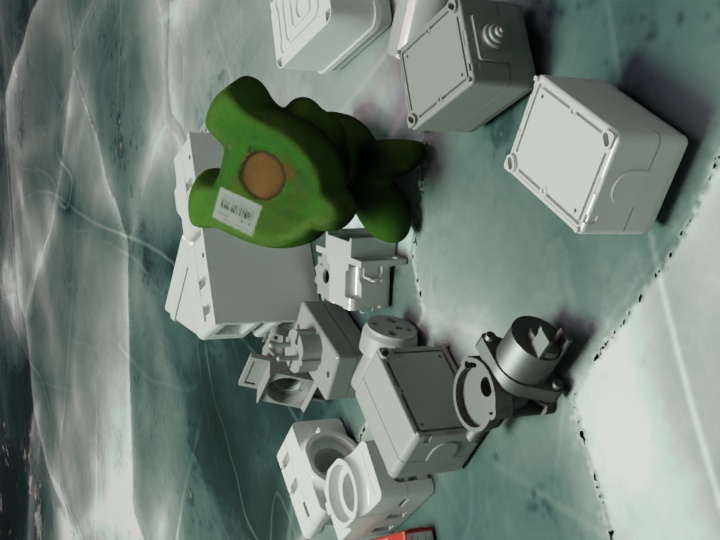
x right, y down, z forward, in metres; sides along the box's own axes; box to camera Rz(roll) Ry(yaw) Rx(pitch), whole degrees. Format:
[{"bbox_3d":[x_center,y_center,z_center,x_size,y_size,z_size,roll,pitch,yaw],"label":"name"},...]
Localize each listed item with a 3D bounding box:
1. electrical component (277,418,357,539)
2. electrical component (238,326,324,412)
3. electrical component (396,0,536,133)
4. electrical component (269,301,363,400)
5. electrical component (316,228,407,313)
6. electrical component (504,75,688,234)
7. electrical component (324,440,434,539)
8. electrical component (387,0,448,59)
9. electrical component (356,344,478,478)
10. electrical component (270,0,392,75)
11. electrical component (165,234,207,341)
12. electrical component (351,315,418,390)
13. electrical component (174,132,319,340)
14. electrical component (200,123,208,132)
[{"bbox_3d":[-0.031,0.178,0.938,0.055,0.050,0.089,-63,39,42],"label":"electrical component"},{"bbox_3d":[-0.065,0.088,0.977,0.063,0.081,0.042,-93,22,-46],"label":"electrical component"},{"bbox_3d":[0.076,-0.137,0.716,0.096,0.061,0.061,-32,63,58],"label":"electrical component"},{"bbox_3d":[-0.040,0.069,0.925,0.083,0.076,0.047,53,136,47],"label":"electrical component"},{"bbox_3d":[0.000,0.000,0.885,0.081,0.042,0.063,21,113,60],"label":"electrical component"},{"bbox_3d":[0.132,-0.069,0.614,0.096,0.061,0.061,53,135,48],"label":"electrical component"},{"bbox_3d":[0.010,0.175,0.857,0.089,0.056,0.050,-56,44,47],"label":"electrical component"},{"bbox_3d":[0.049,-0.194,0.784,0.043,0.043,0.081,47,131,52],"label":"electrical component"},{"bbox_3d":[0.040,0.100,0.792,0.096,0.062,0.061,65,143,38],"label":"electrical component"},{"bbox_3d":[-0.026,-0.221,0.908,0.113,0.057,0.078,-26,68,59],"label":"electrical component"},{"bbox_3d":[-0.149,0.005,1.106,0.057,0.078,0.113,33,126,18],"label":"electrical component"},{"bbox_3d":[0.020,0.069,0.846,0.045,0.045,0.055,44,128,53],"label":"electrical component"},{"bbox_3d":[-0.110,-0.031,1.020,0.060,0.105,0.186,-37,59,57],"label":"electrical component"},{"bbox_3d":[-0.140,-0.128,1.136,0.055,0.047,0.055,4,94,62],"label":"electrical component"}]
